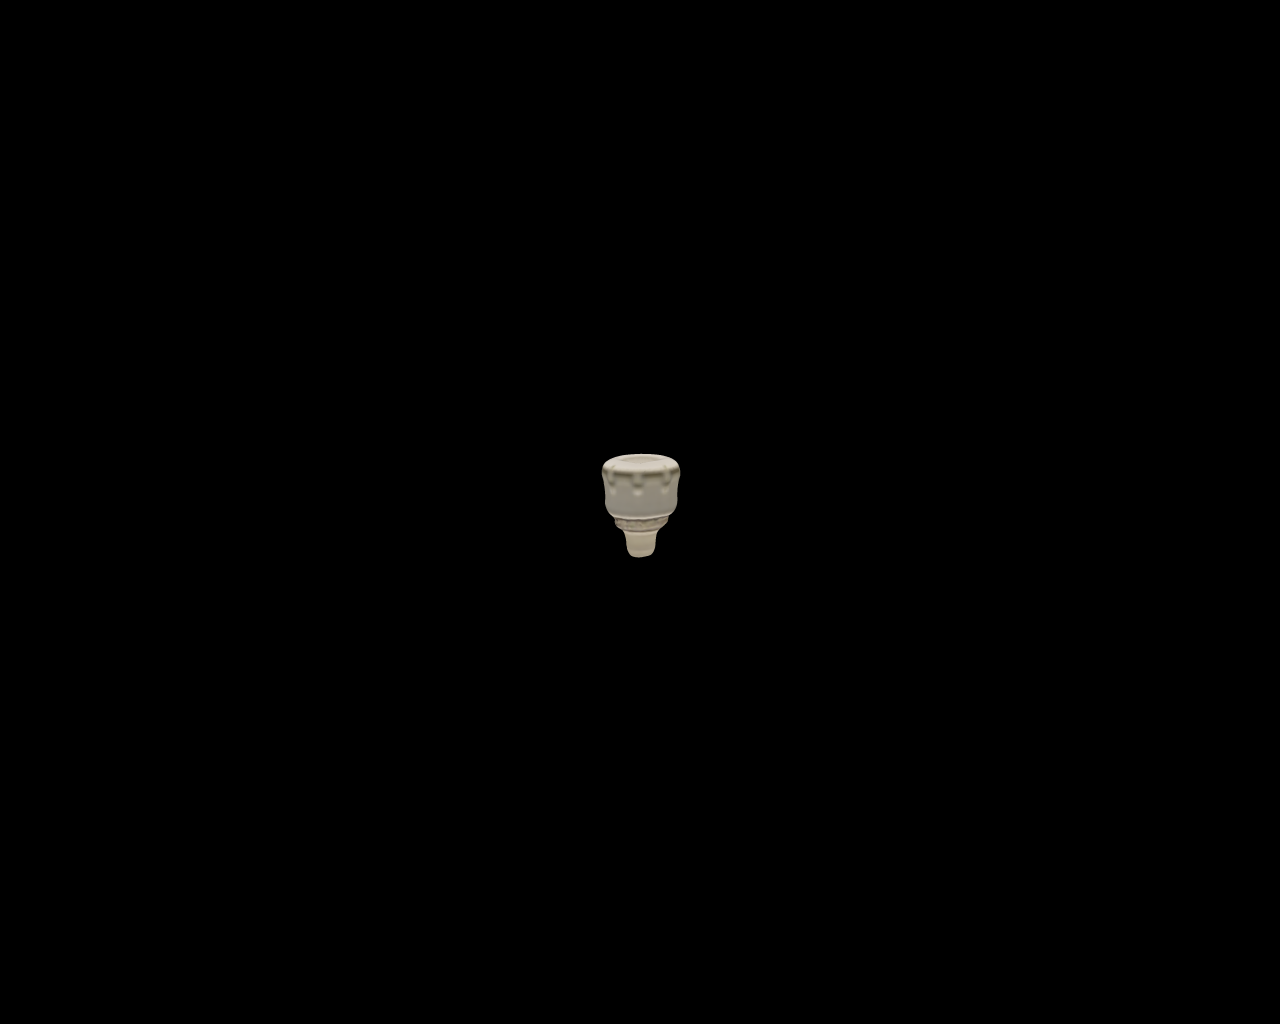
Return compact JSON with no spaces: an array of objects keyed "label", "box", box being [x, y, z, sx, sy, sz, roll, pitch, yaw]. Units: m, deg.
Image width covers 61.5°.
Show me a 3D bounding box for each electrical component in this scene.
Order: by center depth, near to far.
[{"label":"electrical component","box":[0.001,-0.003,0.650,0.048,0.062,0.048,0,12,0]}]
